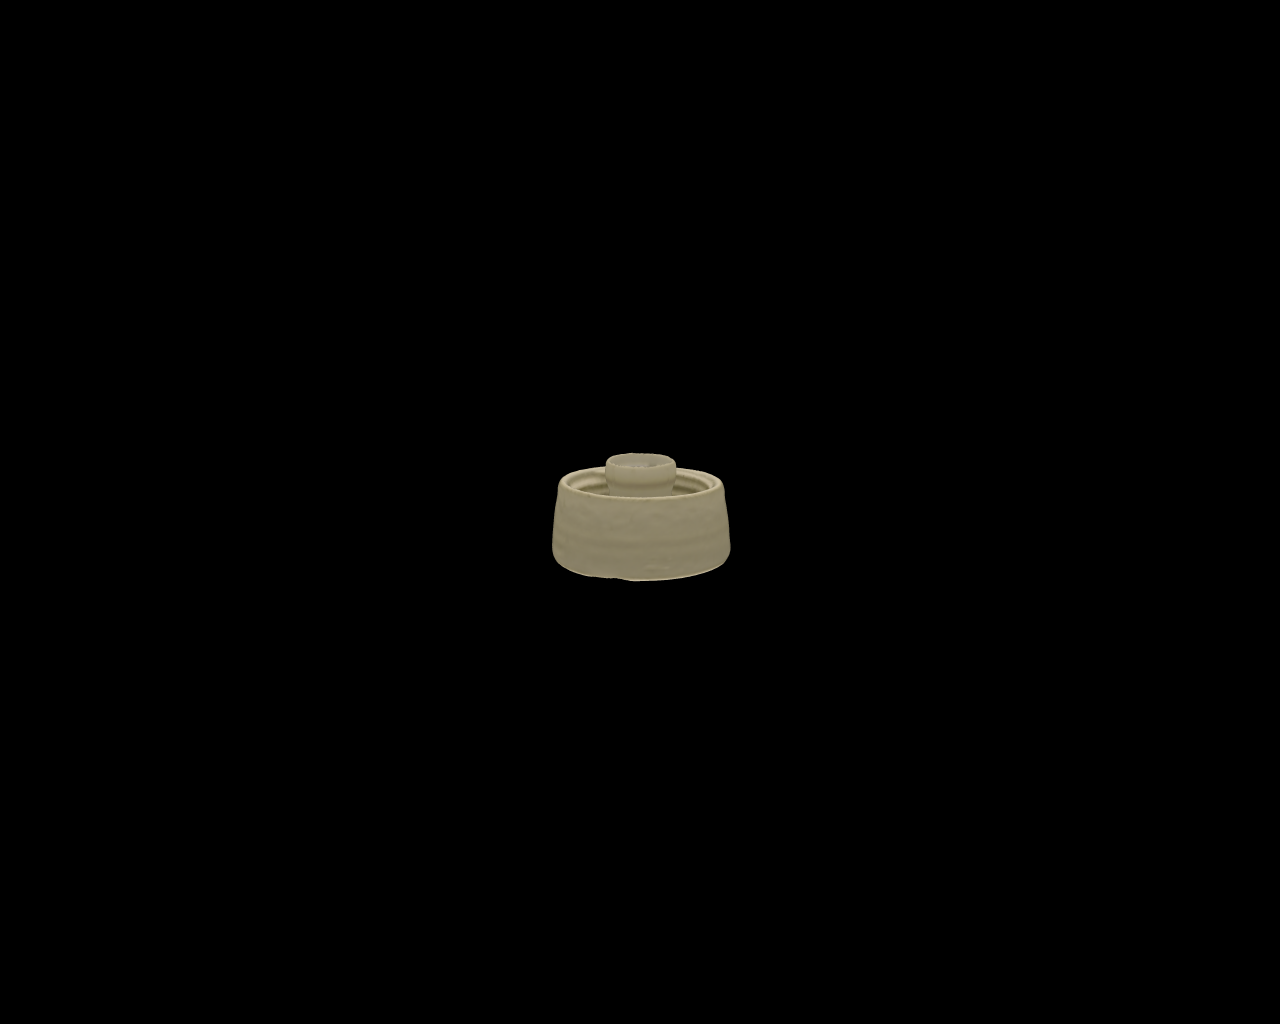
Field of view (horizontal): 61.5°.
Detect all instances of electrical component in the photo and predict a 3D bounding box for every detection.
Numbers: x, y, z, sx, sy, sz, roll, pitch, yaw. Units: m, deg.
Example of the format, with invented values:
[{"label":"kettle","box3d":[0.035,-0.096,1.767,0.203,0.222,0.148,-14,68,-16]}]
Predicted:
[{"label":"electrical component","box3d":[0.001,-0.003,0.650,0.108,0.060,0.108,0,14,0]}]
